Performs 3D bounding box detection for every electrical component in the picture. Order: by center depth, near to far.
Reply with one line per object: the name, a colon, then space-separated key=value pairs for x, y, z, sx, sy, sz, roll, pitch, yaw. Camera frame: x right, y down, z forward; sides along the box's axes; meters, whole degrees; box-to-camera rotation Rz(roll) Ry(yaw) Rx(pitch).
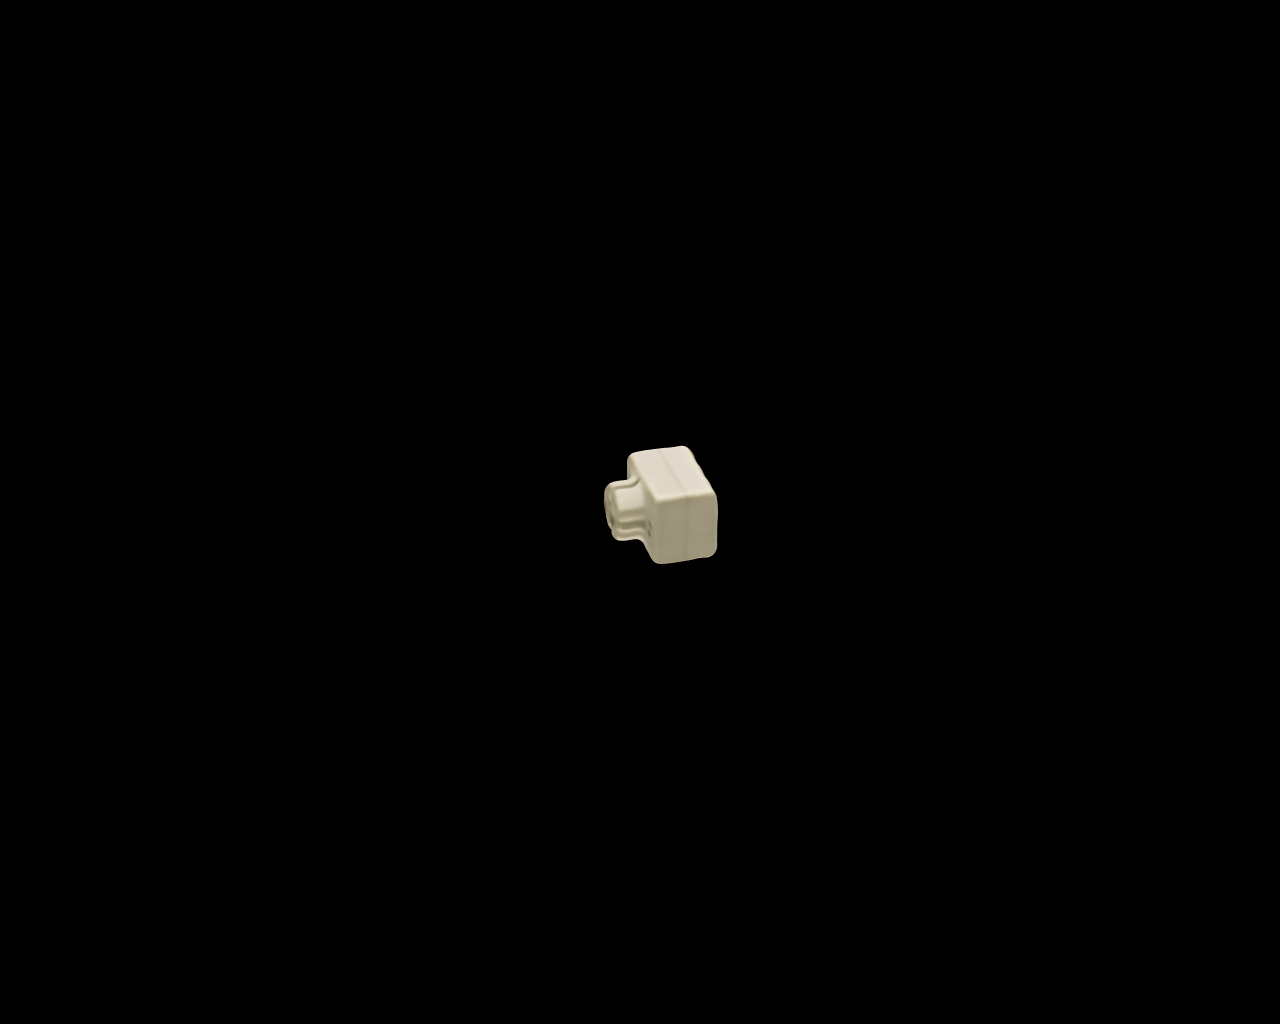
electrical component: x=0.001 y=-0.003 z=0.650 sx=0.077 sy=0.047 sz=0.066 roll=-8 pitch=31 yaw=-13
